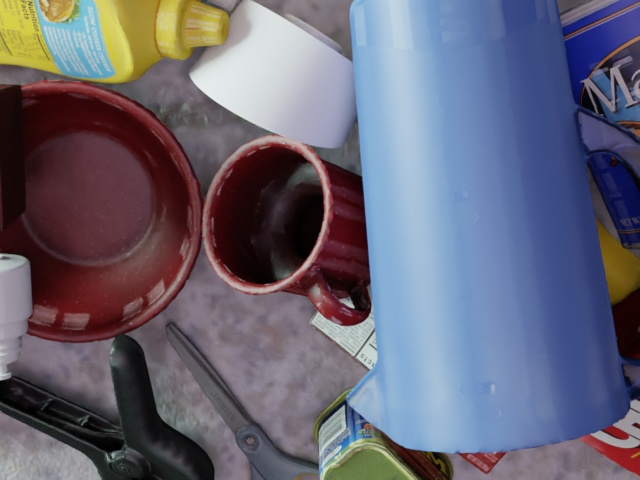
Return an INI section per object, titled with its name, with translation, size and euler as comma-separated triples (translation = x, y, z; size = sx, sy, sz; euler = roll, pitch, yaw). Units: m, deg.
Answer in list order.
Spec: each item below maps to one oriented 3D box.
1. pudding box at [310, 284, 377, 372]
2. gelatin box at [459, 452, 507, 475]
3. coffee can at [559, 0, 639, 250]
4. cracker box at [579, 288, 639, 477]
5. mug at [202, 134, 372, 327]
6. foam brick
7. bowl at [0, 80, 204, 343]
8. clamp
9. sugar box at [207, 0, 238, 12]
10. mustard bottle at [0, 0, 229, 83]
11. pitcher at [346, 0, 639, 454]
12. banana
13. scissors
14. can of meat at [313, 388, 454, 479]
[pudding box]
translation = 0.061, 0.036, 0.670
size = 0.090, 0.039, 0.113
euler = 38, 103, 15
[gelatin box]
translation = 0.098, 0.100, 0.705
size = 0.089, 0.030, 0.073
euler = 37, 102, -9
[coffee can]
translation = 0.195, -0.079, 0.615
size = 0.103, 0.103, 0.140
euler = -25, 94, 5
[cracker box]
translation = 0.274, 0.107, 0.649
size = 0.213, 0.072, 0.164
euler = 32, 136, -9
[mug]
translation = -0.004, 0.001, 0.631
size = 0.093, 0.081, 0.117
euler = -42, 60, 21
[foam brick]
translation = -0.197, -0.048, 0.598
size = 0.051, 0.053, 0.078
euler = 1, 103, 0
[bowl]
translation = -0.150, -0.020, 0.660
size = 0.162, 0.055, 0.162
euler = 0, 104, 0
[clamp]
translation = -0.116, 0.128, 0.686
size = 0.120, 0.039, 0.171
euler = -26, 120, 38
[sugar box]
translation = -0.110, -0.209, 0.603
size = 0.176, 0.048, 0.093
euler = 23, 102, -16
[mustard bottle]
translation = -0.145, -0.132, 0.600
size = 0.192, 0.058, 0.096
euler = 11, 145, 10
[pitcher]
translation = 0.094, -0.018, 0.567
size = 0.148, 0.145, 0.243
euler = -10, 95, -35
[banana]
translation = 0.187, 0.004, 0.682
size = 0.197, 0.037, 0.069
euler = 32, 79, -10
[scissors]
translation = -0.054, 0.153, 0.724
size = 0.201, 0.016, 0.096
euler = 40, 100, -9
[can of meat]
translation = 0.044, 0.155, 0.690
size = 0.102, 0.084, 0.057
euler = 44, 100, -10
